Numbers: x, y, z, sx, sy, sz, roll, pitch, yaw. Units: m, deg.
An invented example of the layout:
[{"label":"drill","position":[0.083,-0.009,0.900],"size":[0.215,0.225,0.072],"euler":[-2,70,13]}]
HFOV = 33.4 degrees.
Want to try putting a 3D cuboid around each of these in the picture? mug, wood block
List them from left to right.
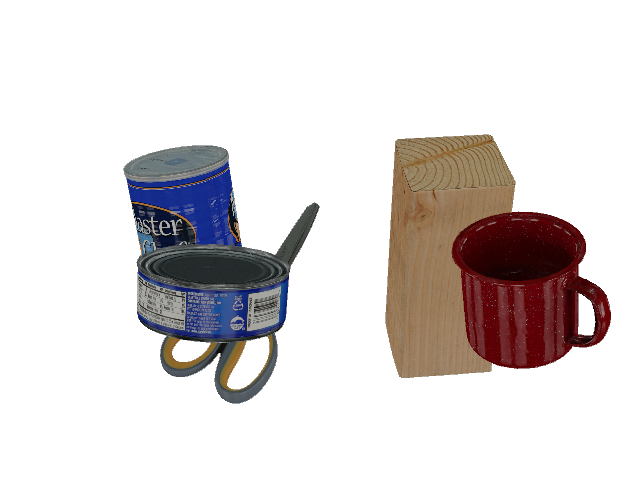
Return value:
[{"label":"wood block","position":[0.112,0.017,0.970],"size":[0.090,0.206,0.090],"euler":[-3,35,-5]},{"label":"mug","position":[0.153,0.041,0.761],"size":[0.117,0.081,0.093],"euler":[18,41,37]}]

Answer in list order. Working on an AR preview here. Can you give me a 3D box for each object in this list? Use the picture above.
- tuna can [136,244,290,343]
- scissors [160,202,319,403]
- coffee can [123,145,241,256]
[{"label":"tuna can","position":[-0.061,0.029,0.601],"size":[0.086,0.034,0.086],"euler":[4,14,-1]},{"label":"scissors","position":[-0.061,0.040,0.818],"size":[0.096,0.016,0.201],"euler":[1,45,10]},{"label":"coffee can","position":[-0.132,-0.013,1.058],"size":[0.103,0.140,0.103],"euler":[-7,19,2]}]
